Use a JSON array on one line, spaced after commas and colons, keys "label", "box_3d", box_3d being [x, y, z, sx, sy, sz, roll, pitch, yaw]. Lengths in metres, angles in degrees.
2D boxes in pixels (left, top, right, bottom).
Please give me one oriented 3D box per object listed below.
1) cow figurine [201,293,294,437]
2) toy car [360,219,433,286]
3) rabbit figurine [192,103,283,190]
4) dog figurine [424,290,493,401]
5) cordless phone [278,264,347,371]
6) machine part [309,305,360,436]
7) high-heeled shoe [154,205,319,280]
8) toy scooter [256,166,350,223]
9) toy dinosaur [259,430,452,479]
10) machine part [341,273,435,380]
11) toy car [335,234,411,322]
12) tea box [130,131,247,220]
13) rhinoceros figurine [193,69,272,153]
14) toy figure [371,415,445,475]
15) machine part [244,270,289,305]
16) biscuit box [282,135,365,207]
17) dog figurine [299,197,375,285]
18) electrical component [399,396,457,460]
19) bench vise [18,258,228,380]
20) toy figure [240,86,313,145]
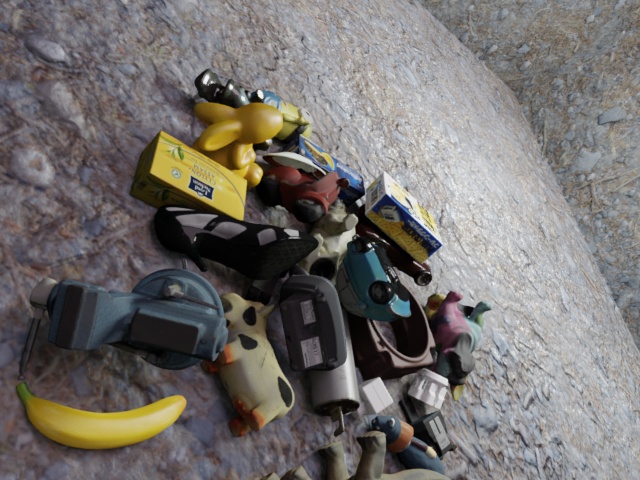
[{"label": "cow figurine", "box_3d": [-0.099, 0.163, 0.767, 0.127, 0.085, 0.195, -12, 69, -48]}, {"label": "toy car", "box_3d": [0.153, 0.029, 1.109, 0.202, 0.053, 0.089, 32, 24, -28]}, {"label": "rabbit figurine", "box_3d": [-0.146, -0.183, 0.929, 0.162, 0.173, 0.122, 17, 52, -47]}, {"label": "dog figurine", "box_3d": [0.274, 0.224, 1.150, 0.108, 0.191, 0.219, 24, 71, -11]}, {"label": "cordless phone", "box_3d": [-0.025, 0.117, 0.858, 0.184, 0.089, 0.146, -138, -143, -74]}, {"label": "machine part", "box_3d": [0.018, 0.194, 0.883, 0.079, 0.079, 0.243, 25, 43, -36]}, {"label": "high-heeled shoe", "box_3d": [-0.131, -0.011, 0.851, 0.249, 0.086, 0.145, -8, 45, -39]}, {"label": "toy scooter", "box_3d": [-0.025, -0.096, 0.999, 0.135, 0.184, 0.075, -30, 130, -27]}, {"label": "toy dinosaur", "box_3d": [0.059, 0.382, 0.758, 0.471, 0.105, 0.198, -4, 71, -42]}, {"label": "machine part", "box_3d": [0.123, 0.161, 1.033, 0.201, 0.087, 0.201, 9, 53, -46]}, {"label": "toy car", "box_3d": [0.078, 0.076, 0.914, 0.109, 0.103, 0.162, 20, 39, -62]}, {"label": "tea box", "box_3d": [-0.206, -0.085, 0.864, 0.169, 0.068, 0.098, 29, 42, -34]}, {"label": "rhinoceros figurine", "box_3d": [-0.158, -0.248, 1.031, 0.190, 0.112, 0.073, 44, 61, -37]}, {"label": "toy figure", "box_3d": [0.146, 0.352, 0.918, 0.154, 0.064, 0.058, 47, -1, -3]}, {"label": "machine part", "box_3d": [-0.090, 0.054, 0.912, 0.084, 0.039, 0.139, 46, 33, -21]}, {"label": "biscuit box", "box_3d": [0.011, -0.148, 1.184, 0.202, 0.063, 0.059, 27, 44, -34]}, {"label": "dog figurine", "box_3d": [0.001, -0.002, 1.041, 0.121, 0.172, 0.191, 64, -9, -27]}, {"label": "electrical component", "box_3d": [0.197, 0.345, 0.997, 0.075, 0.048, 0.119, 1, 62, -51]}, {"label": "bench vise", "box_3d": [-0.211, 0.089, 0.647, 0.240, 0.224, 0.128, 3, 89, -88]}, {"label": "toy figure", "box_3d": [-0.097, -0.260, 1.137, 0.180, 0.089, 0.082, 14, 46, -33]}]
